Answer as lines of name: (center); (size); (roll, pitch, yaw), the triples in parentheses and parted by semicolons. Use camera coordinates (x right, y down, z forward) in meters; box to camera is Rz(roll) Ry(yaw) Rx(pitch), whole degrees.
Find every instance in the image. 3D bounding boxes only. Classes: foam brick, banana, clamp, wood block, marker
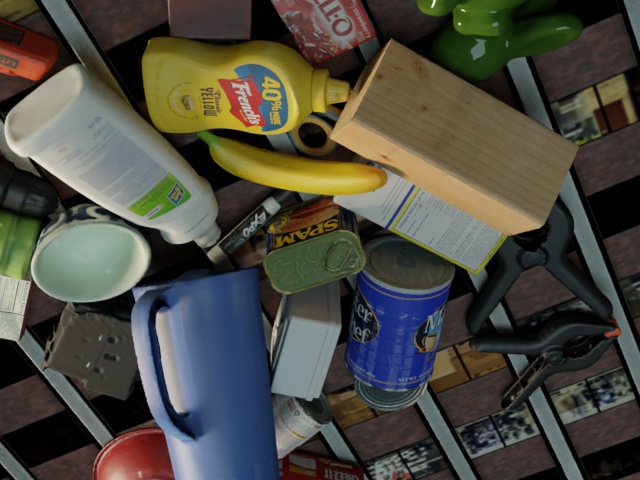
foam brick: (-0.100, -0.219, 0.987); (0.078, 0.051, 0.053); (2, 124, -4)
banana: (-0.028, -0.071, 1.072); (0.198, 0.069, 0.037); (13, 82, 9)
clamp: (0.242, 0.016, 1.169); (0.164, 0.036, 0.210); (-2, 121, 5)
wood block: (0.127, -0.093, 1.021); (0.206, 0.091, 0.090); (28, 79, -9)
clamp: (0.261, 0.125, 1.243); (0.171, 0.039, 0.120); (-33, 124, 13)
marker: (-0.069, -0.020, 1.124); (0.121, 0.020, 0.020); (-42, 117, 6)

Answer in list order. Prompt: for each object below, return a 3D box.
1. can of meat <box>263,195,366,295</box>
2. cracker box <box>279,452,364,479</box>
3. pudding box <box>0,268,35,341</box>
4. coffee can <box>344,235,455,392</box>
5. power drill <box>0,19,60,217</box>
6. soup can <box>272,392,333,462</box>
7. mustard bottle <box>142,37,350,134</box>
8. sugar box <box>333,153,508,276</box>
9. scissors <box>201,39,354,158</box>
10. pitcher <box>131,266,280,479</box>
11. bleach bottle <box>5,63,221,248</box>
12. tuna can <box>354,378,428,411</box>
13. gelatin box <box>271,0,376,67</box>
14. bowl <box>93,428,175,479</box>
can of meat: (-0.007, 0.001, 1.118); (0.102, 0.084, 0.057); (-18, 122, 8)
cracker box: (-0.054, 0.366, 1.362); (0.164, 0.072, 0.214); (15, 122, -13)
pudding box: (-0.370, 0.056, 1.160); (0.113, 0.039, 0.090); (13, 121, -14)
coffee can: (0.085, 0.080, 1.164); (0.102, 0.103, 0.140); (3, 123, -6)
power drill: (-0.320, -0.118, 1.037); (0.184, 0.057, 0.188); (20, 119, -19)
soup can: (-0.043, 0.218, 1.268); (0.102, 0.068, 0.068); (-41, 117, 20)
mustard bottle: (-0.068, -0.144, 1.014); (0.191, 0.058, 0.096); (3, 133, 7)
sugar box: (0.112, -0.043, 1.105); (0.176, 0.048, 0.093); (29, 117, -7)
scissors: (-0.048, -0.143, 1.062); (0.201, 0.016, 0.096); (17, 121, -13)
pitcher: (-0.118, 0.152, 1.111); (0.149, 0.145, 0.243); (-10, 91, -18)
bleach bottle: (-0.186, -0.062, 1.053); (0.102, 0.068, 0.250); (-35, 136, 9)
tuna can: (0.082, 0.159, 1.257); (0.086, 0.034, 0.086); (-2, 123, -3)
gelatin box: (0.002, -0.217, 1.007); (0.073, 0.030, 0.089); (-24, 122, 12)
bowl: (-0.204, 0.311, 1.327); (0.162, 0.055, 0.162); (-1, 123, -2)
